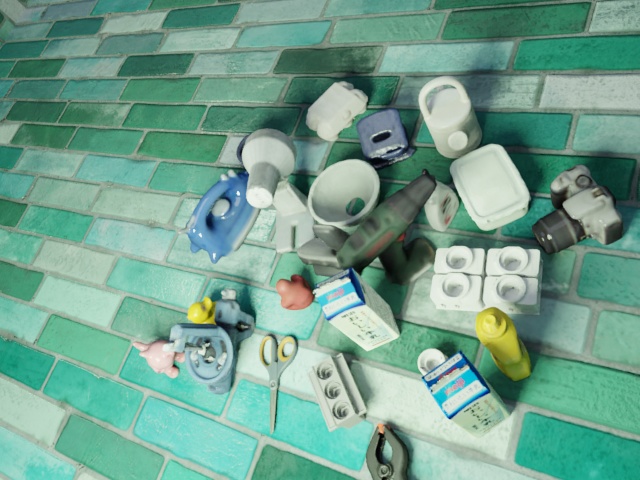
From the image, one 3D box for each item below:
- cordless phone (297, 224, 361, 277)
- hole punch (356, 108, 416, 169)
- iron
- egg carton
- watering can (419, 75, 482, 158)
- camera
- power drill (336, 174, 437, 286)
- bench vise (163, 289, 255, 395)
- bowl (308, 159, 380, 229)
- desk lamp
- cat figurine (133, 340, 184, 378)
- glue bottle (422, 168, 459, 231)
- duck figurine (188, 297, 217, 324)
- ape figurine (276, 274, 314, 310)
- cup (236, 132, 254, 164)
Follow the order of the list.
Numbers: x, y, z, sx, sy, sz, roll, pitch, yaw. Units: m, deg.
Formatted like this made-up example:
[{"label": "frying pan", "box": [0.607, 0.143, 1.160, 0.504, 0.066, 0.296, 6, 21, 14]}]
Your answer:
[{"label": "cordless phone", "box": [0.011, 0.004, 1.162, 0.147, 0.186, 0.094, 1, 64, 28]}, {"label": "hole punch", "box": [0.145, -0.227, 1.278, 0.108, 0.091, 0.101, -19, 57, 18]}, {"label": "iron", "box": [-0.231, -0.082, 1.363, 0.118, 0.142, 0.258, 22, 75, 35]}, {"label": "egg carton", "box": [0.041, -0.314, 1.393, 0.150, 0.070, 0.107, -46, 53, -2]}, {"label": "watering can", "box": [0.266, -0.255, 1.165, 0.101, 0.195, 0.172, -38, 53, 4]}, {"label": "camera", "box": [0.442, -0.048, 1.018, 0.136, 0.101, 0.143, -29, 54, 11]}, {"label": "power drill", "box": [0.147, -0.003, 1.080, 0.229, 0.209, 0.075, -39, 53, 3]}, {"label": "bench vise", "box": [-0.235, 0.192, 1.165, 0.121, 0.220, 0.207, -15, 58, 20]}, {"label": "bowl", "box": [0.063, -0.089, 1.255, 0.167, 0.075, 0.167, -12, 59, 22]}, {"label": "desk lamp", "box": [-0.091, -0.109, 1.259, 0.117, 0.214, 0.203, -15, 58, 20]}, {"label": "cat figurine", "box": [-0.358, 0.252, 1.261, 0.127, 0.118, 0.067, 16, 72, 33]}, {"label": "glue bottle", "box": [0.224, -0.087, 1.108, 0.037, 0.174, 0.078, 18, 73, 34]}, {"label": "duck figurine", "box": [-0.262, 0.174, 1.274, 0.077, 0.086, 0.105, 24, 77, 35]}, {"label": "ape figurine", "box": [-0.060, 0.107, 1.201, 0.075, 0.092, 0.078, 32, 81, 36]}, {"label": "cup", "box": [-0.141, -0.196, 1.408, 0.091, 0.095, 0.117, -30, 54, 10]}]
